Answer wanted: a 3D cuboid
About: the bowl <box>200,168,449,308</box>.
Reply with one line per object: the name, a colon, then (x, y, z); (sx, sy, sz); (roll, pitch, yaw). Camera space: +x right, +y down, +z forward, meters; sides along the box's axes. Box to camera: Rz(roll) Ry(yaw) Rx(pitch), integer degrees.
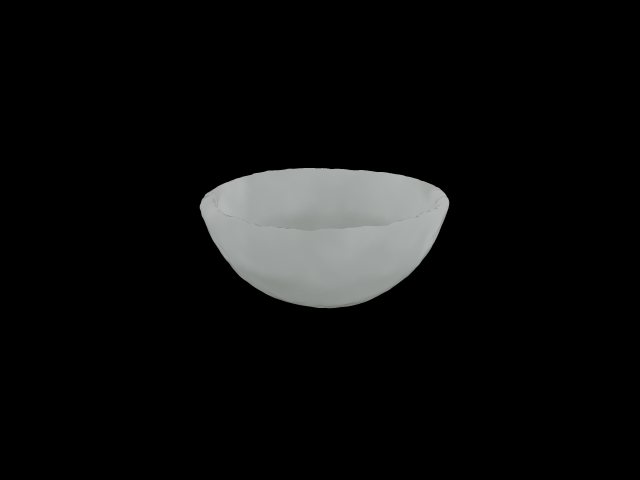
bowl: (0.004, 0.001, 0.400); (0.167, 0.075, 0.167); (0, 19, 0)
